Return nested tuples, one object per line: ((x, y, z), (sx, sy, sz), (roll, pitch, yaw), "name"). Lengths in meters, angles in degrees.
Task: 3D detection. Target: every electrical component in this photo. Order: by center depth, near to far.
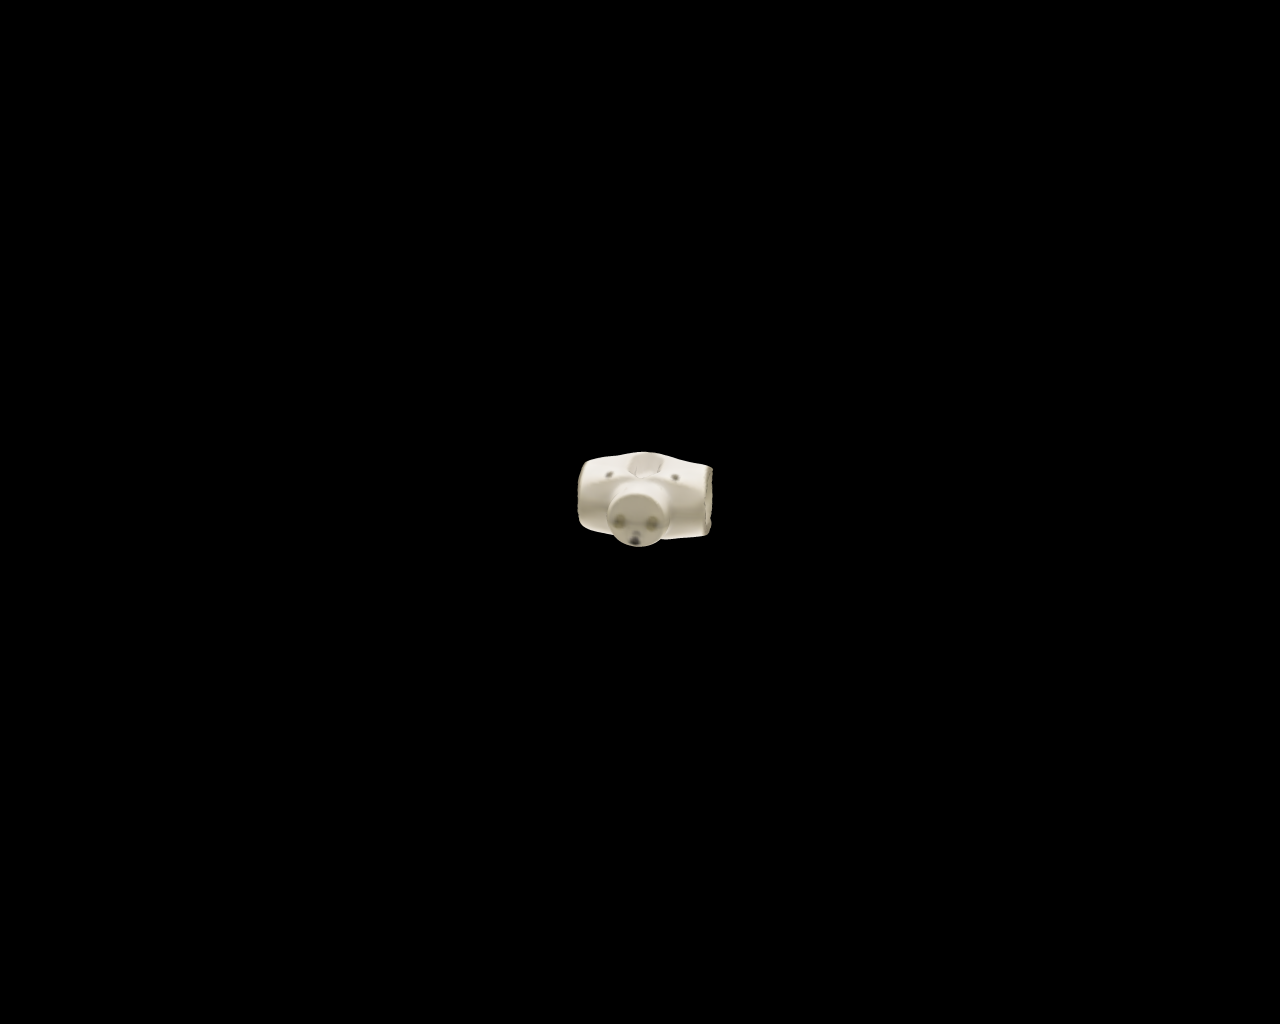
((0.001, -0.003, 0.650), (0.077, 0.043, 0.079), (4, 24, 9), "electrical component")
